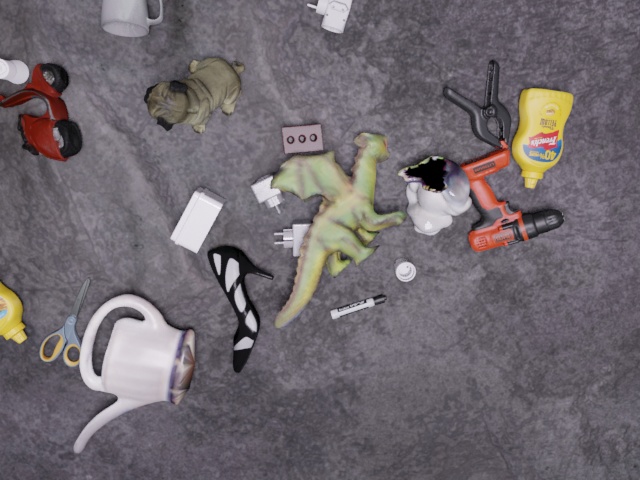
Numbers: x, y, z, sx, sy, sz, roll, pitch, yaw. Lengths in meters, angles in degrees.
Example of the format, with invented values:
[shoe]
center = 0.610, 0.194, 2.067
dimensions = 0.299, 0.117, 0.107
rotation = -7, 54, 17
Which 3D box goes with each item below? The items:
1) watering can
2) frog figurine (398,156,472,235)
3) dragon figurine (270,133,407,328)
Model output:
[watering can]
center = -0.374, 0.281, 1.041
dimensions = 0.224, 0.345, 0.105
rotation = 12, 8, -5
[frog figurine]
center = 0.230, -0.079, 1.006
dimensions = 0.138, 0.125, 0.156
rotation = 13, -35, 36
[dragon figurine]
center = 0.003, -0.049, 0.977
dimensions = 0.413, 0.241, 0.122
rotation = -42, 10, -12
